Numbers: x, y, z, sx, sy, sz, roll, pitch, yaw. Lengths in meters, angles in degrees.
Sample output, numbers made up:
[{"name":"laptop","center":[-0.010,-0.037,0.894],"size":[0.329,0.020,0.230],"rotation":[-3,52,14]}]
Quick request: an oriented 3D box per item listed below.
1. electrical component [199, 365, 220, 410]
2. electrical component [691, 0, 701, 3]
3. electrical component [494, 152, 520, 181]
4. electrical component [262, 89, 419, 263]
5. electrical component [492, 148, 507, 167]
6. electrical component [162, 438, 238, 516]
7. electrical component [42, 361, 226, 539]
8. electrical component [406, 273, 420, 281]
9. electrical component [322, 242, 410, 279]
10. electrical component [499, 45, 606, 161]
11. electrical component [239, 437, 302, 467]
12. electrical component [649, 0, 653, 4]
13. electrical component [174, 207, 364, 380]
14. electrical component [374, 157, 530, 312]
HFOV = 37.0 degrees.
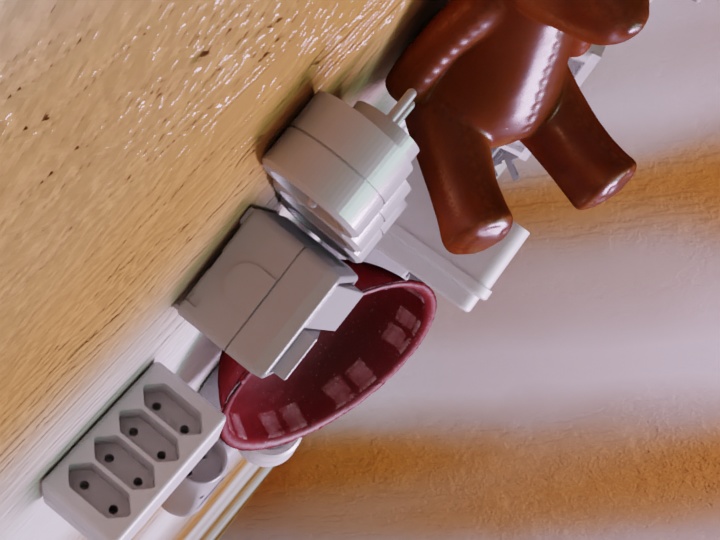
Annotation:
[{"name":"electrical component","center":[-0.081,0.085,0.761],"size":[0.055,0.047,0.055],"rotation":[-51,175,-6]},{"name":"electrical component","center":[0.277,-0.295,0.929],"size":[0.056,0.109,0.109],"rotation":[-54,175,1]},{"name":"electrical component","center":[0.114,-0.113,0.970],"size":[0.064,0.081,0.042],"rotation":[-23,-179,13]},{"name":"electrical component","center":[0.002,-0.052,0.492],"size":[0.073,0.052,0.138],"rotation":[-51,175,-5]},{"name":"electrical component","center":[0.098,-0.117,0.883],"size":[0.108,0.056,0.108],"rotation":[-51,175,-2]},{"name":"electrical component","center":[-0.126,0.153,0.870],"size":[0.079,0.043,0.077],"rotation":[-48,174,-37]},{"name":"electrical component","center":[-0.117,0.102,0.553],"size":[0.083,0.047,0.075],"rotation":[-49,175,-28]},{"name":"electrical component","center":[0.054,-0.035,0.950],"size":[0.113,0.078,0.057],"rotation":[-48,177,-34]},{"name":"electrical component","center":[0.000,0.000,0.793],"size":[0.042,0.064,0.081],"rotation":[-54,175,39]},{"name":"electrical component","center":[0.125,-0.155,0.747],"size":[0.150,0.062,0.089],"rotation":[117,-2,-68]},{"name":"electrical component","center":[-0.059,0.096,0.881],"size":[0.073,0.052,0.138],"rotation":[117,-3,-67]},{"name":"electrical component","center":[0.194,-0.228,0.828],"size":[0.051,0.080,0.080],"rotation":[-60,172,25]},{"name":"electrical component","center":[-0.039,0.013,0.534],"size":[0.061,0.061,0.096],"rotation":[-52,175,4]},{"name":"electrical component","center":[0.038,-0.029,0.640],"size":[0.057,0.113,0.078],"rotation":[-55,175,4]}]
